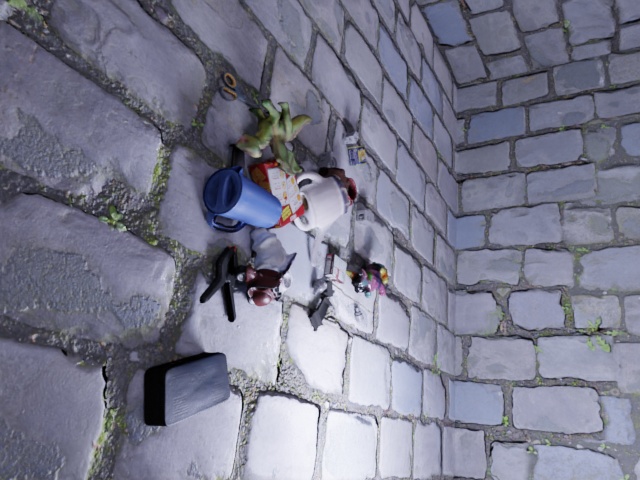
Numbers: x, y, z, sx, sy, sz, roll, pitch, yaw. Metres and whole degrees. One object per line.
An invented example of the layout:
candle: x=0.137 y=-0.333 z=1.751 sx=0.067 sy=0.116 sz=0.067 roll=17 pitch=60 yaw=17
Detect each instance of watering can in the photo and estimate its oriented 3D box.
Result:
watering can: x=0.006 y=-0.094 z=1.859 sx=0.226 sy=0.105 sz=0.342 roll=-24 pitch=112 yaw=-22

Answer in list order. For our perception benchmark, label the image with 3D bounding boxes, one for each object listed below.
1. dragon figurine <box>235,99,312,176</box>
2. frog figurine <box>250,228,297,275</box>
dragon figurine: x=-0.119 y=-0.319 z=1.661 sx=0.411 sy=0.121 sz=0.244 roll=-5 pitch=80 yaw=-53
frog figurine: x=-0.164 y=0.044 z=1.602 sx=0.159 sy=0.120 sz=0.140 roll=38 pitch=51 yaw=-4
